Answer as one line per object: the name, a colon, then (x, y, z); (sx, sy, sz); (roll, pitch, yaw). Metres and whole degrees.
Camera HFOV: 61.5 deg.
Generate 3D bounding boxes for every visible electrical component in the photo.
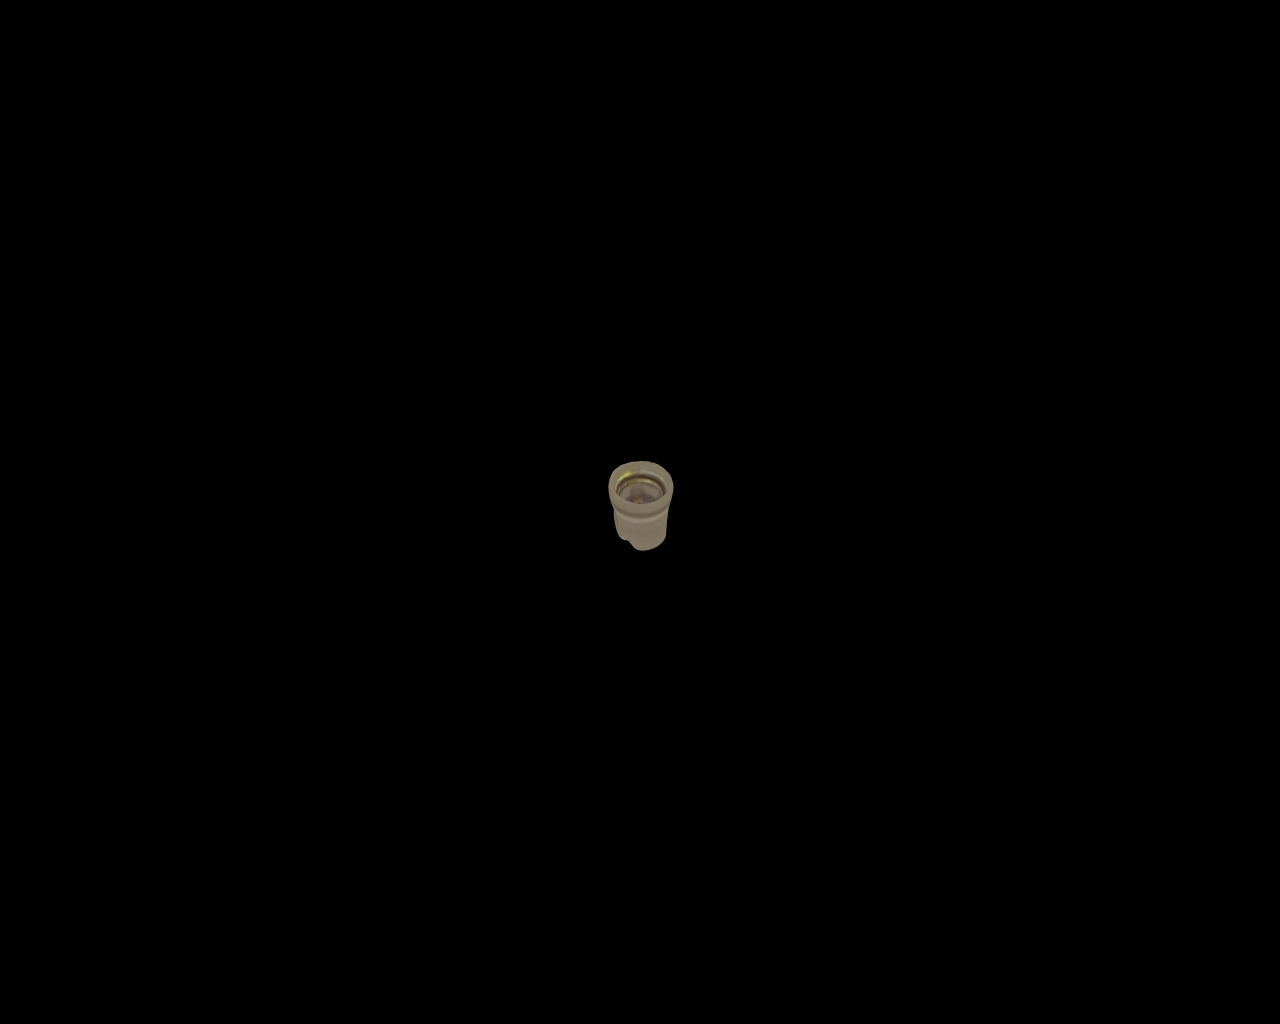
electrical component: (0.001, -0.003, 0.650); (0.040, 0.040, 0.046); (0, -44, 0)
